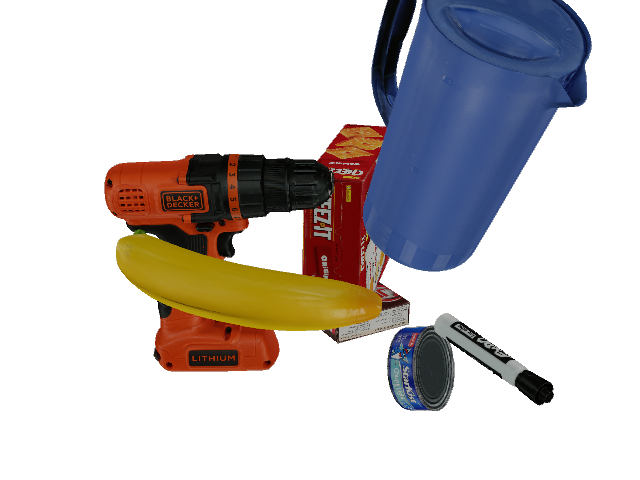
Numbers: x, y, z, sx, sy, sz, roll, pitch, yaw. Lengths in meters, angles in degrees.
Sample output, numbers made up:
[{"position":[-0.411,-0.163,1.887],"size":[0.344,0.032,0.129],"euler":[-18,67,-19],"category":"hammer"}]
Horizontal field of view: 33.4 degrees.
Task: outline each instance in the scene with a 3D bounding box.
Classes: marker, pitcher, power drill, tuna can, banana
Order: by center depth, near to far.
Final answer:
[{"position":[-0.061,0.024,0.675],"size":[0.198,0.037,0.069],"euler":[16,33,27],"category":"banana"},{"position":[0.130,0.089,0.807],"size":[0.020,0.020,0.121],"euler":[0,23,-36],"category":"marker"},{"position":[-0.077,0.017,0.885],"size":[0.184,0.188,0.057],"euler":[-1,25,5],"category":"power drill"},{"position":[0.108,-0.096,0.886],"size":[0.145,0.149,0.243],"euler":[11,-45,-9],"category":"pitcher"},{"position":[0.101,0.129,1.078],"size":[0.034,0.086,0.086],"euler":[-5,-3,33],"category":"tuna can"}]

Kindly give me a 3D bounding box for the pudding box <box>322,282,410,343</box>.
[{"position":[0.047,0.090,1.394],"size":[0.113,0.039,0.090],"euler":[-14,25,-27],"category":"pudding box"}]

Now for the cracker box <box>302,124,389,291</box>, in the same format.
[{"position":[0.034,-0.026,1.204],"size":[0.072,0.164,0.213],"euler":[5,22,12],"category":"cracker box"}]
